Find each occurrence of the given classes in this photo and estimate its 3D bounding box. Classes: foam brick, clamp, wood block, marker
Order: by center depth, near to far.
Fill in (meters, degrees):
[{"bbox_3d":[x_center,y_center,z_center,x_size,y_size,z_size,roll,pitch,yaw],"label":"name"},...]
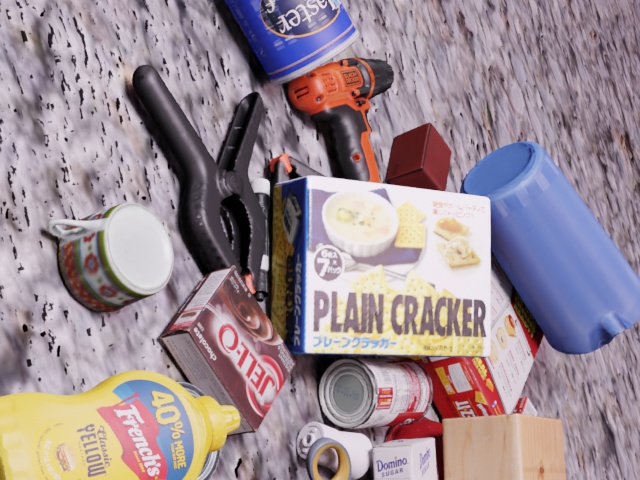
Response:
[{"bbox_3d":[-0.096,-0.052,0.937,0.164,0.036,0.210,14,64,-52],"label":"clamp"},{"bbox_3d":[-0.056,0.000,0.986,0.020,0.020,0.121,28,52,-46],"label":"marker"},{"bbox_3d":[0.181,0.277,1.027,0.090,0.090,0.206,16,68,-47],"label":"wood block"},{"bbox_3d":[-0.007,0.001,1.029,0.171,0.039,0.120,52,55,-9],"label":"clamp"},{"bbox_3d":[0.116,-0.088,1.251,0.051,0.053,0.078,46,42,-33],"label":"foam brick"}]

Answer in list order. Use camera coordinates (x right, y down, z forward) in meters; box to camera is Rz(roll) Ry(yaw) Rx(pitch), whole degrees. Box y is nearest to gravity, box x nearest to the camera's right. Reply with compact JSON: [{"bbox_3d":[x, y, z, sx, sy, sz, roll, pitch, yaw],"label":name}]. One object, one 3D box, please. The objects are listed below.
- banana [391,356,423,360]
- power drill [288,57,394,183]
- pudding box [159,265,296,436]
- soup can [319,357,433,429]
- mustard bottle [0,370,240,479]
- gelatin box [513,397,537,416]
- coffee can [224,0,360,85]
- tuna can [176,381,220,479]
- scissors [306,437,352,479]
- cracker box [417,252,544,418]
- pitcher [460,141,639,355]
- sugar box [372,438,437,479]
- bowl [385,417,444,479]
[{"bbox_3d":[0.055,0.051,1.094,0.069,0.037,0.198,-34,96,-35],"label":"banana"},{"bbox_3d":[0.052,-0.109,1.166,0.184,0.057,0.187,-23,90,-54],"label":"power drill"},{"bbox_3d":[-0.075,0.093,0.892,0.113,0.039,0.090,57,35,-20],"label":"pudding box"},{"bbox_3d":[0.054,0.147,1.028,0.102,0.069,0.068,9,67,-53],"label":"soup can"},{"bbox_3d":[-0.135,0.140,0.722,0.191,0.058,0.096,-7,75,-41],"label":"mustard bottle"},{"bbox_3d":[0.198,0.219,1.197,0.030,0.073,0.089,57,36,-19],"label":"gelatin box"},{"bbox_3d":[-0.038,-0.239,1.054,0.140,0.103,0.102,59,35,-17],"label":"coffee can"},{"bbox_3d":[-0.114,0.151,0.813,0.086,0.034,0.086,28,54,-49],"label":"tuna can"},{"bbox_3d":[0.029,0.239,0.963,0.201,0.016,0.096,31,81,-44],"label":"scissors"},{"bbox_3d":[0.176,0.103,1.227,0.164,0.072,0.213,61,33,-16],"label":"cracker box"},{"bbox_3d":[0.262,0.003,1.239,0.242,0.149,0.144,52,51,-24],"label":"pitcher"},{"bbox_3d":[0.083,0.275,0.989,0.093,0.048,0.176,19,64,-70],"label":"sugar box"},{"bbox_3d":[0.129,0.253,1.097,0.161,0.055,0.162,30,52,-46],"label":"bowl"}]
